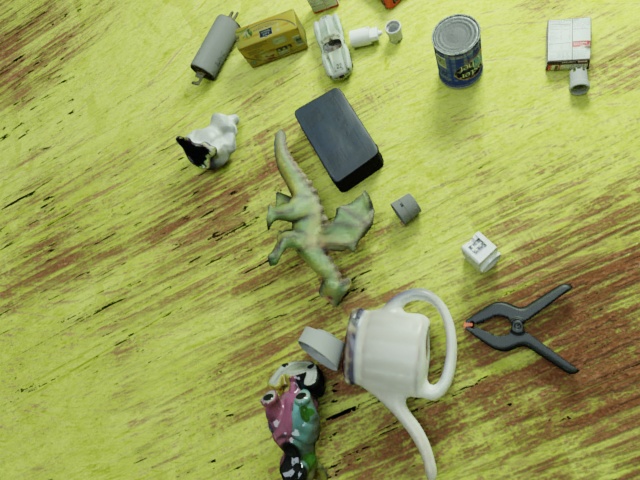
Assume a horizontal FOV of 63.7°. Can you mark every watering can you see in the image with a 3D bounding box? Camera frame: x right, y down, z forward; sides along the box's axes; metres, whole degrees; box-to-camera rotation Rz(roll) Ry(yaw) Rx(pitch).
[{"bbox_3d":[0.147,0.263,1.003,0.224,0.103,0.352,3,74,21],"label":"watering can"}]

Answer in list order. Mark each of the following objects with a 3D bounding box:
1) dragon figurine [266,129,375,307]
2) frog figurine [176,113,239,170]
[{"bbox_3d":[0.003,-0.058,1.148,0.242,0.122,0.412,-2,84,15],"label":"dragon figurine"},{"bbox_3d":[-0.276,-0.261,1.343,0.137,0.120,0.163,4,39,29],"label":"frog figurine"}]
